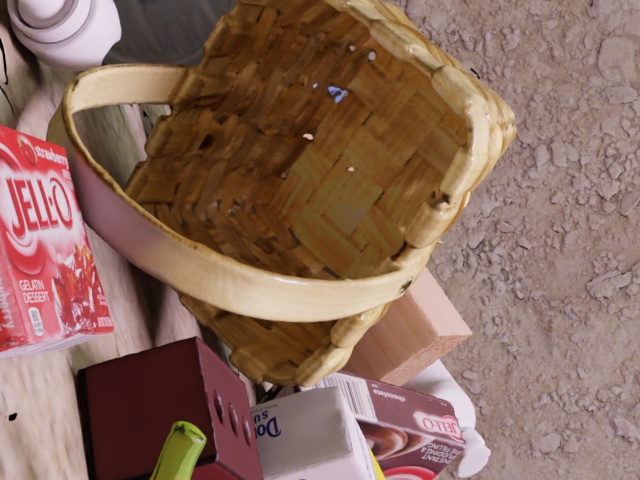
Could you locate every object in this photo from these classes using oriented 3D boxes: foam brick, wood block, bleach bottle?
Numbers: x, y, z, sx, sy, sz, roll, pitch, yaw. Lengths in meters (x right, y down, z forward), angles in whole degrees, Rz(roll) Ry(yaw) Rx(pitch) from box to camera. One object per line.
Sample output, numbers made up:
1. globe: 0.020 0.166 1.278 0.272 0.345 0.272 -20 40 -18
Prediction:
1. foam brick: -0.059 0.081 0.441 0.078 0.051 0.053 63 12 -66
2. wood block: -0.005 0.001 0.680 0.206 0.090 0.090 56 15 15
3. bleach bottle: 0.036 0.071 0.776 0.251 0.068 0.102 48 -20 42

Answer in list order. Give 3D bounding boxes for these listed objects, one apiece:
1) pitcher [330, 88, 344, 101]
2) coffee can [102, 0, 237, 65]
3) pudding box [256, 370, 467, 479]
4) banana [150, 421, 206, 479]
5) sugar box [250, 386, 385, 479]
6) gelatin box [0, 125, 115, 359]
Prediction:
1. pitcher: -0.037 -0.167 1.139 0.148 0.145 0.243 0 73 -49
2. coffee can: -0.088 -0.154 0.619 0.140 0.103 0.103 -92 165 -72
3. pudding box: 0.011 0.118 0.599 0.113 0.090 0.039 21 34 -27
4. banana: -0.043 0.131 0.412 0.037 0.069 0.198 36 -17 20
5. sugar box: -0.010 0.141 0.548 0.176 0.093 0.048 68 7 -50
6. gelatin box: -0.102 0.001 0.355 0.089 0.030 0.073 29 45 -84
